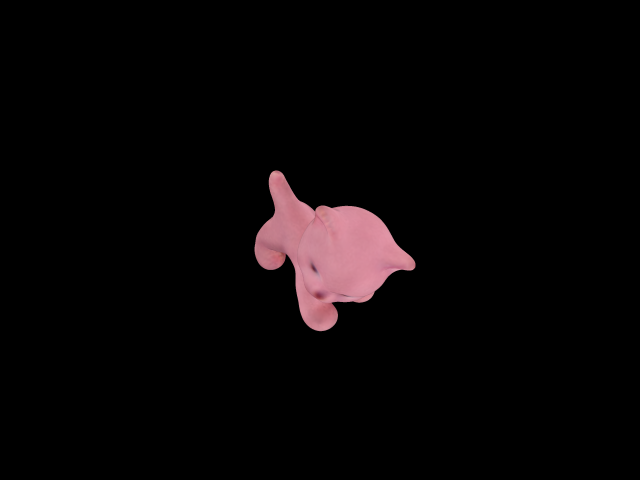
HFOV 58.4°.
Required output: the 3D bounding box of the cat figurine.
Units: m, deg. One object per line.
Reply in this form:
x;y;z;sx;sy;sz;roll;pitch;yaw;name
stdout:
0.004;0.001;0.400;0.067;0.118;0.127;-33;61;-20;cat figurine
